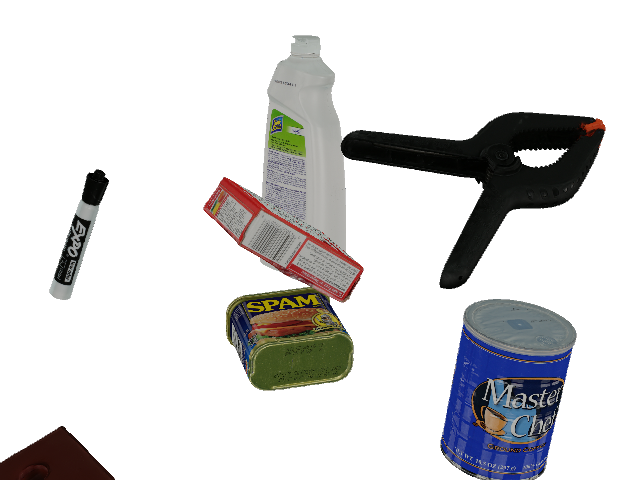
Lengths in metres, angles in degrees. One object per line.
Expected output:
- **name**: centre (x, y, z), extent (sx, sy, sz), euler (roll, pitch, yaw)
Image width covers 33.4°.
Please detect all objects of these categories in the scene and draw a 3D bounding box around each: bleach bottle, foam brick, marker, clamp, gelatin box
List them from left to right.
- **foam brick**: centre (-0.115, 0.136, 0.490), extent (0.052, 0.051, 0.078), euler (-30, 43, -30)
- **marker**: centre (-0.204, -0.005, 0.905), extent (0.020, 0.121, 0.020), euler (20, 21, -8)
- **gelatin box**: centre (-0.024, 0.000, 0.689), extent (0.089, 0.030, 0.073), euler (31, 5, -30)
- **bleach bottle**: centre (-0.014, -0.089, 1.136), extent (0.103, 0.251, 0.067), euler (16, 21, 37)
- **clamp**: centre (0.140, -0.046, 0.839), extent (0.209, 0.165, 0.036), euler (-14, -37, -15)

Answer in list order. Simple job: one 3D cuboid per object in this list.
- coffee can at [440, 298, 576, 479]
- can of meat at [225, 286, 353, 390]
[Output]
- **coffee can**: centre (0.173, 0.139, 0.995), extent (0.103, 0.140, 0.103), euler (6, 21, -3)
- **can of meat**: centre (-0.028, 0.090, 0.975), extent (0.102, 0.057, 0.084), euler (-6, 28, -16)
